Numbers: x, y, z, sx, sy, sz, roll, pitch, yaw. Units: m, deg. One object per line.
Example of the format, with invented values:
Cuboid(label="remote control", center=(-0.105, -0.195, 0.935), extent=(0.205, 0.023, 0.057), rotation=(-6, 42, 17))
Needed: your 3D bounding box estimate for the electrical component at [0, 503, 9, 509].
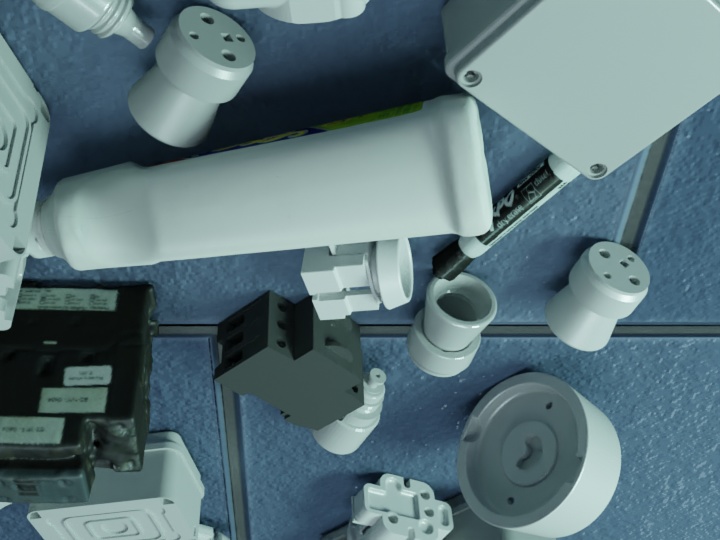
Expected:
Cuboid(label="electrical component", center=(-0.260, 0.130, 0.752), extent=(0.096, 0.061, 0.061), rotation=(-31, 131, 28))

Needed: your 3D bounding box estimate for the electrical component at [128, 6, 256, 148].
Cuboid(label="electrical component", center=(-0.081, -0.093, 0.522), extent=(0.045, 0.045, 0.055), rotation=(22, 133, -25))

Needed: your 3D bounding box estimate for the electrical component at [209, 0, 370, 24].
Cuboid(label="electrical component", center=(-0.023, -0.146, 0.459), extent=(0.095, 0.053, 0.059), rotation=(-4, 138, 2))

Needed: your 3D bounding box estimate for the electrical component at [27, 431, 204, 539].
Cuboid(label="electrical component", center=(-0.179, 0.167, 0.800), extent=(0.113, 0.057, 0.078), rotation=(-7, 138, 6))

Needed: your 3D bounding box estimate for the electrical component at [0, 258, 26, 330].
Cuboid(label="electrical component", center=(-0.235, -0.009, 0.601), extent=(0.089, 0.055, 0.050), rotation=(10, 137, -13))

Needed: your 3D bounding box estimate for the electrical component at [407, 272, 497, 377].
Cuboid(label="electrical component", center=(0.056, 0.034, 0.671), extent=(0.045, 0.045, 0.055), rotation=(7, 138, -11))

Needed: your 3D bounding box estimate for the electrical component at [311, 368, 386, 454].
Cuboid(label="electrical component", center=(-0.004, 0.094, 0.738), extent=(0.040, 0.040, 0.078), rotation=(16, 135, -19))

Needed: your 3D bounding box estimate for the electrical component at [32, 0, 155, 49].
Cuboid(label="electrical component", center=(-0.121, -0.124, 0.495), extent=(0.035, 0.035, 0.061), rotation=(-31, 134, 29))

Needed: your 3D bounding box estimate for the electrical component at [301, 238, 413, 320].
Cuboid(label="electrical component", center=(0.000, 0.000, 0.630), extent=(0.055, 0.048, 0.066), rotation=(-4, 139, 14))

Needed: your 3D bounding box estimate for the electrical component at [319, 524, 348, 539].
Cuboid(label="electrical component", center=(0.016, 0.251, 0.908), extent=(0.056, 0.050, 0.089), rotation=(-33, 130, 30))

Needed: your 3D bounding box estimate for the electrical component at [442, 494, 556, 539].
Cuboid(label="electrical component", center=(0.097, 0.224, 0.876), extent=(0.113, 0.057, 0.078), rotation=(-33, 130, 29))

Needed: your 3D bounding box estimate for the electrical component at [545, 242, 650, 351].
Cuboid(label="electrical component", center=(0.144, 0.016, 0.654), extent=(0.045, 0.045, 0.055), rotation=(12, 136, -15))

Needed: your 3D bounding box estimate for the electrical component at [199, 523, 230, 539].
Cuboid(label="electrical component", center=(-0.141, 0.238, 0.882), extent=(0.057, 0.058, 0.078), rotation=(21, 133, -20))

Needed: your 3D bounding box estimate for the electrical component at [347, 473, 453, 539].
Cuboid(label="electrical component", center=(0.025, 0.201, 0.848), extent=(0.078, 0.058, 0.057), rotation=(18, 131, -21))

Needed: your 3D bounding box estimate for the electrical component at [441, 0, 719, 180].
Cuboid(label="electrical component", center=(0.112, -0.111, 0.502), extent=(0.109, 0.056, 0.109), rotation=(29, 130, -30))

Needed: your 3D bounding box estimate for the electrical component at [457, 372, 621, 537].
Cuboid(label="electrical component", center=(0.127, 0.131, 0.740), extent=(0.108, 0.108, 0.060), rotation=(-33, 136, 30))

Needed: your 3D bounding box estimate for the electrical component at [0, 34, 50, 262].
Cuboid(label="electrical component", center=(-0.195, -0.059, 0.505), extent=(0.057, 0.113, 0.078), rotation=(-14, 137, 9))
